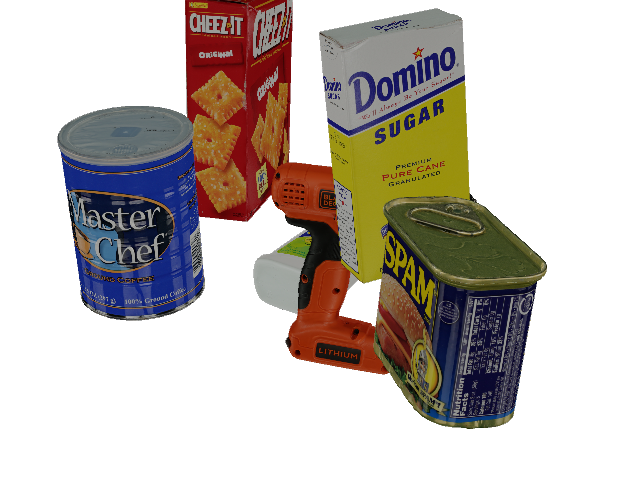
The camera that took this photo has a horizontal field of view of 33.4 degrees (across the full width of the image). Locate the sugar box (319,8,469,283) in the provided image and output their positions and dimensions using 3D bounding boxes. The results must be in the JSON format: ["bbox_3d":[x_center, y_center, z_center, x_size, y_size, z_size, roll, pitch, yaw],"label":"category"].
[{"bbox_3d":[0.055,-0.065,0.748,0.093,0.176,0.048,-16,29,-18],"label":"sugar box"}]

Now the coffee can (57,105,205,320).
[{"bbox_3d":[-0.147,-0.023,0.844,0.103,0.140,0.103,-1,29,0],"label":"coffee can"}]

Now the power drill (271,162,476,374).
[{"bbox_3d":[0.043,0.024,0.975,0.184,0.188,0.057,9,19,14],"label":"power drill"}]

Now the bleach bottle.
[{"bbox_3d":[0.028,0.001,1.330,0.103,0.068,0.250,16,36,28],"label":"bleach bottle"}]

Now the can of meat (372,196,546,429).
[{"bbox_3d":[0.065,0.035,0.541,0.057,0.084,0.102,-3,24,-17],"label":"can of meat"}]

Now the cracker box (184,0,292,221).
[{"bbox_3d":[-0.077,-0.146,1.080,0.072,0.214,0.164,7,21,12],"label":"cracker box"}]
